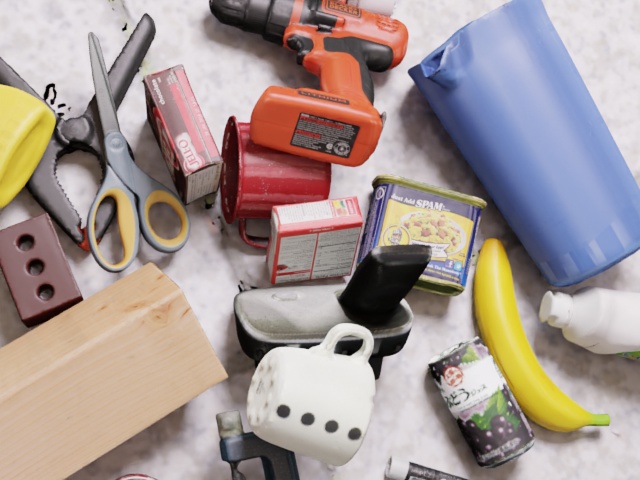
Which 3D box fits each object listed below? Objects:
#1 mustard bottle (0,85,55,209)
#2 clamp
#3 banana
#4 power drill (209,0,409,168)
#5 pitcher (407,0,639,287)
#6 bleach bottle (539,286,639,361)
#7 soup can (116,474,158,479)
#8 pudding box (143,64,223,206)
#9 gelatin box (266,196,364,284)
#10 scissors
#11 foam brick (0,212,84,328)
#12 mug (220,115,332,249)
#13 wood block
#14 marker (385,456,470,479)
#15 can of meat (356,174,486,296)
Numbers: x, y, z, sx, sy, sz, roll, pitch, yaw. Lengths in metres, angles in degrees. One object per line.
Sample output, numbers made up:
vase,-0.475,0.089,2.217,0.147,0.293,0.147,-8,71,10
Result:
mustard bottle,-0.320,-0.106,0.877,0.192,0.058,0.096,27,83,13
clamp,-0.222,-0.095,0.917,0.164,0.036,0.210,-1,82,-10
banana,0.180,0.096,0.952,0.069,0.037,0.198,-28,86,-32
power drill,-0.014,-0.151,0.912,0.184,0.057,0.187,12,44,-6
pitcher,0.199,-0.089,0.952,0.149,0.145,0.243,-30,89,-2
bleach bottle,0.319,0.084,0.941,0.250,0.103,0.068,13,71,-9
soup can,-0.144,0.219,0.834,0.068,0.102,0.068,2,79,-10
pudding box,-0.115,-0.086,0.894,0.039,0.113,0.090,-21,83,-9
gelatin box,-0.006,0.001,0.909,0.073,0.089,0.030,-7,59,-11
scissors,-0.154,-0.072,0.902,0.096,0.016,0.202,5,84,-20
foam brick,-0.234,0.027,0.883,0.053,0.051,0.078,-23,84,-14
mug,-0.040,-0.048,0.920,0.081,0.093,0.117,1,109,-15
wood block,-0.192,0.114,0.840,0.206,0.090,0.091,-31,114,-14
marker,0.116,0.212,0.924,0.121,0.020,0.020,17,76,-6
can of meat,0.088,-0.003,0.943,0.102,0.057,0.084,15,79,-6
